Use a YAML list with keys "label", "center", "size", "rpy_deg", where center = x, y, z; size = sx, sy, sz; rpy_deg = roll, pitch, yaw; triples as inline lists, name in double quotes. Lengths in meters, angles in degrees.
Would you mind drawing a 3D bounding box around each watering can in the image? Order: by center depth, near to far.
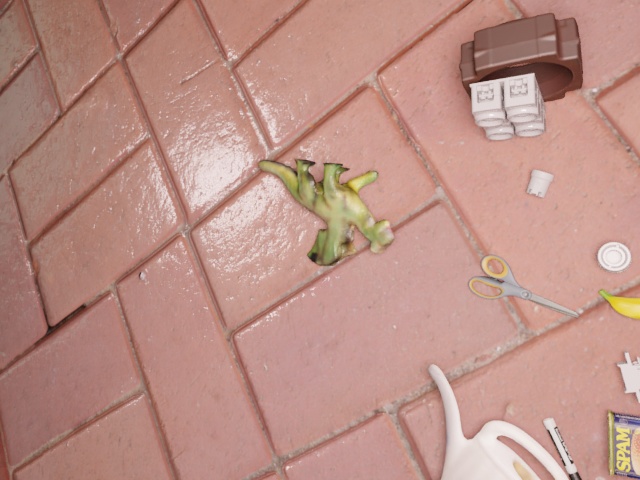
- label: "watering can"
  center: [0.287, 0.416, 0.944]
  size: [0.352, 0.103, 0.222]
  rpy_deg: [41, 103, 26]

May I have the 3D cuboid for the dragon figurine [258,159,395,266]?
- label: "dragon figurine"
  center: [0.004, -0.060, 1.185]
  size: [0.411, 0.122, 0.242]
  rpy_deg: [10, 96, 39]
